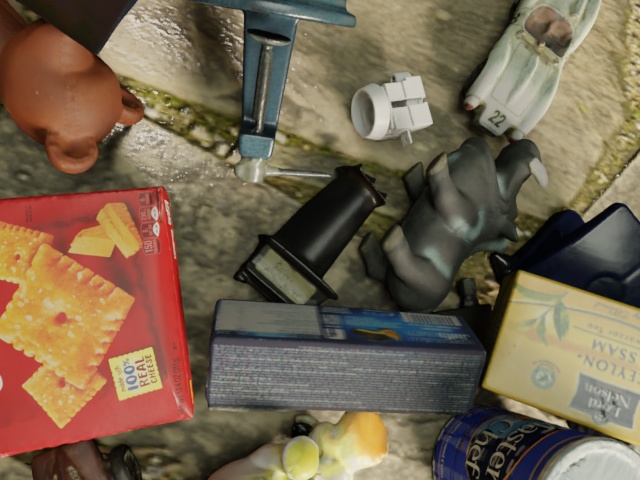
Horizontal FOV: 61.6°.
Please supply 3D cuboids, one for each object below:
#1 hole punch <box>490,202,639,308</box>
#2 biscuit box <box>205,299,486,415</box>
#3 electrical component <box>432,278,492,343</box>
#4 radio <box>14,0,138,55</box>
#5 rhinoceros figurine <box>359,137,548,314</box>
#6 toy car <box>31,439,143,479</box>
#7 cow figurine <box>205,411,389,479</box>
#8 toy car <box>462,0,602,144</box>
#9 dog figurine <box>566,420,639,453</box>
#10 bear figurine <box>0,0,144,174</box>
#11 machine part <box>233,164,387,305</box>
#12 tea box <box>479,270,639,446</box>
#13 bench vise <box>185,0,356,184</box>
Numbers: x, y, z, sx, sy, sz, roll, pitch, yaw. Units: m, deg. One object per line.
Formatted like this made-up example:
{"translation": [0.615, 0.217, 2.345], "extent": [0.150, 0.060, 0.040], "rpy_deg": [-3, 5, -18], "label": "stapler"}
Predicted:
{"translation": [0.245, 0.038, 0.485], "extent": [0.116, 0.092, 0.142], "rpy_deg": [-42, 98, -13], "label": "hole punch"}
{"translation": [0.019, 0.089, 0.408], "extent": [0.203, 0.059, 0.062], "rpy_deg": [5, 111, -9], "label": "biscuit box"}
{"translation": [0.123, 0.082, 0.477], "extent": [0.063, 0.021, 0.094], "rpy_deg": [-5, 84, -15], "label": "electrical component"}
{"translation": [-0.116, -0.233, 0.353], "extent": [0.073, 0.131, 0.230], "rpy_deg": [35, 43, -27], "label": "radio"}
{"translation": [0.121, -0.021, 0.464], "extent": [0.112, 0.073, 0.190], "rpy_deg": [43, 74, -5], "label": "rhinoceros figurine"}
{"translation": [-0.147, 0.238, 0.367], "extent": [0.089, 0.053, 0.202], "rpy_deg": [-19, 89, -13], "label": "toy car"}
{"translation": [-0.028, 0.179, 0.395], "extent": [0.167, 0.098, 0.068], "rpy_deg": [-20, 83, -36], "label": "cow figurine"}
{"translation": [0.205, -0.183, 0.518], "extent": [0.073, 0.056, 0.201], "rpy_deg": [34, 75, -9], "label": "toy car"}
{"translation": [0.327, 0.124, 0.492], "extent": [0.191, 0.121, 0.172], "rpy_deg": [12, 55, 1], "label": "dog figurine"}
{"translation": [-0.216, -0.144, 0.360], "extent": [0.196, 0.132, 0.120], "rpy_deg": [29, 42, -3], "label": "bear figurine"}
{"translation": [-0.001, -0.001, 0.447], "extent": [0.084, 0.039, 0.139], "rpy_deg": [37, 78, 1], "label": "machine part"}
{"translation": [0.217, 0.096, 0.418], "extent": [0.170, 0.068, 0.098], "rpy_deg": [17, 84, 10], "label": "tea box"}
{"translation": [-0.037, -0.166, 0.408], "extent": [0.129, 0.224, 0.240], "rpy_deg": [5, 111, -10], "label": "bench vise"}
